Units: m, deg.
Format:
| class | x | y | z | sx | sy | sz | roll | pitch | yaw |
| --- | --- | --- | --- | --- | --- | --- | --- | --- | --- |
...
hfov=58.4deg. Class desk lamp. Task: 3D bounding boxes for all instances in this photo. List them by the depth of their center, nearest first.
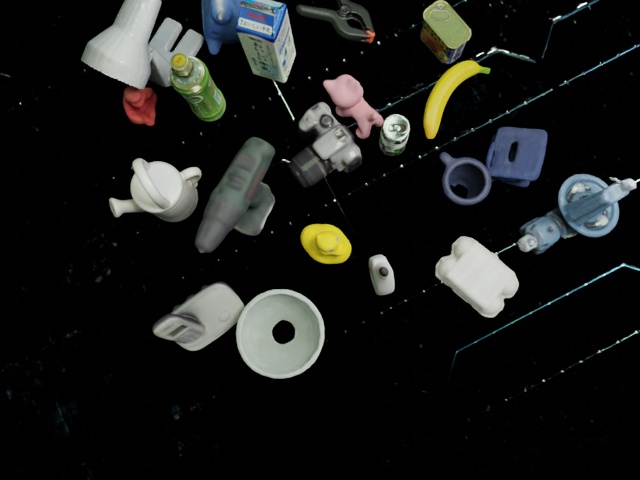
| class | x | y | z | sx | sy | sz | roll | pitch | yaw |
| --- | --- | --- | --- | --- | --- | --- | --- | --- | --- |
| desk lamp | -0.343 | -0.379 | 1.114 | 0.118 | 0.213 | 0.203 | 29 | 85 | 6 |

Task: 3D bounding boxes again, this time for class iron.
| class | x | y | z | sx | sy | sz | roll | pitch | yaw |
| --- | --- | --- | --- | --- | --- | --- | --- | --- | --- |
| iron | -0.198 | -0.520 | 1.161 | 0.118 | 0.141 | 0.258 | -9 | 82 | 2 |

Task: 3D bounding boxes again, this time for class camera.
| class | x | y | z | sx | sy | sz | roll | pitch | yaw |
| --- | --- | --- | --- | --- | --- | --- | --- | --- | --- |
| camera | -0.006 | -0.179 | 1.129 | 0.137 | 0.101 | 0.143 | -37 | 82 | -2 |

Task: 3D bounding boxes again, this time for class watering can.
| class | x | y | z | sx | sy | sz | roll | pitch | yaw |
| --- | --- | --- | --- | --- | --- | --- | --- | --- | --- |
| watering can | -0.311 | -0.092 | 1.086 | 0.101 | 0.194 | 0.173 | 41 | 87 | 7 |

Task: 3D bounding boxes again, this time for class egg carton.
| class | x | y | z | sx | sy | sz | roll | pitch | yaw |
| --- | --- | --- | --- | --- | --- | --- | --- | --- | --- |
| egg carton | 0.301 | 0.069 | 1.098 | 0.150 | 0.069 | 0.107 | 40 | 86 | 7 |

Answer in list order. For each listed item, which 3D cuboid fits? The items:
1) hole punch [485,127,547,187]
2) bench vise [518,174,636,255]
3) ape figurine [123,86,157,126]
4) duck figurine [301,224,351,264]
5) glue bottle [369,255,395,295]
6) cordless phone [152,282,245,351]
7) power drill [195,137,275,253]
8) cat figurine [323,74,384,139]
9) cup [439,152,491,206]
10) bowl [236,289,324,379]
| class | x | y | z | sx | sy | sz | roll | pitch | yaw |
| --- | --- | --- | --- | --- | --- | --- | --- | --- | --- |
| hole punch | 0.377 | -0.162 | 1.113 | 0.101 | 0.091 | 0.109 | 13 | 84 | 5 |
| bench vise | 0.466 | -0.038 | 1.028 | 0.121 | 0.220 | 0.207 | 40 | 86 | 7 |
| ape figurine | -0.371 | -0.282 | 1.164 | 0.076 | 0.092 | 0.078 | 43 | 87 | 7 |
| duck figurine | 0.010 | 0.004 | 1.113 | 0.104 | 0.086 | 0.077 | 26 | 85 | 6 |
| glue bottle | 0.114 | 0.061 | 1.056 | 0.037 | 0.173 | 0.078 | -17 | 82 | 1 |
| cordless phone | -0.225 | 0.140 | 1.058 | 0.147 | 0.185 | 0.094 | -39 | 82 | -2 |
| power drill | -0.147 | -0.070 | 1.068 | 0.075 | 0.208 | 0.230 | 23 | 85 | 6 |
| cat figurine | 0.068 | -0.273 | 1.128 | 0.067 | 0.118 | 0.127 | -44 | 83 | -3 |
| cup | 0.267 | -0.114 | 1.110 | 0.092 | 0.095 | 0.117 | -40 | 83 | -2 |
| bowl | -0.072 | 0.179 | 1.101 | 0.167 | 0.075 | 0.167 | 0 | 83 | 3 |
